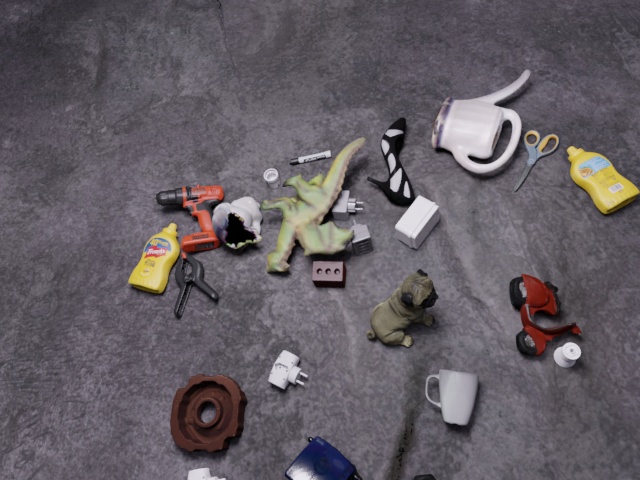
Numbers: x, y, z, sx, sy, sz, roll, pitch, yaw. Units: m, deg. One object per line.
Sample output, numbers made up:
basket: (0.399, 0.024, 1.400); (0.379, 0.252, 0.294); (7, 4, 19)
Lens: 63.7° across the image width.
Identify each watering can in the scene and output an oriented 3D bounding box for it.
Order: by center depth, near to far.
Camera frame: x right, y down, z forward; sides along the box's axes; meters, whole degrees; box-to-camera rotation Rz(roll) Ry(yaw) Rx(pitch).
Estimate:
watering can: (0.431, -0.332, 1.385); (0.225, 0.353, 0.102); (16, -22, 19)

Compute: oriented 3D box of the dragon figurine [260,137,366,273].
dragon figurine: (0.004, -0.066, 1.302); (0.408, 0.247, 0.121); (-38, -29, 9)

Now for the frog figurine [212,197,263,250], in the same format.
frog figurine: (-0.217, -0.054, 1.364); (0.136, 0.121, 0.163); (26, 24, -21)
